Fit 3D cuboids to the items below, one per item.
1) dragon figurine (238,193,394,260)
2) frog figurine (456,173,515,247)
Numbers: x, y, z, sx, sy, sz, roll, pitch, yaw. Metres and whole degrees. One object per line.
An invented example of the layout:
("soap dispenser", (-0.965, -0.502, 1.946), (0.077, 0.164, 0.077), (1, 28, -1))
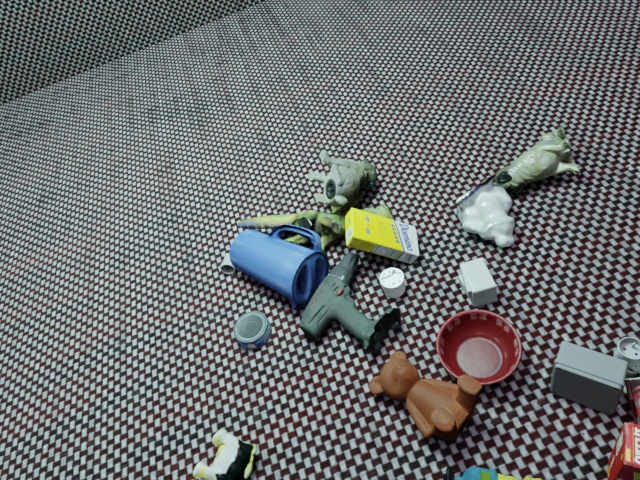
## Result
("dragon figurine", (0.004, -0.069, 1.377), (0.412, 0.119, 0.247), (14, 39, 26))
("frog figurine", (0.406, -0.056, 1.227), (0.139, 0.121, 0.160), (-32, 83, -21))
